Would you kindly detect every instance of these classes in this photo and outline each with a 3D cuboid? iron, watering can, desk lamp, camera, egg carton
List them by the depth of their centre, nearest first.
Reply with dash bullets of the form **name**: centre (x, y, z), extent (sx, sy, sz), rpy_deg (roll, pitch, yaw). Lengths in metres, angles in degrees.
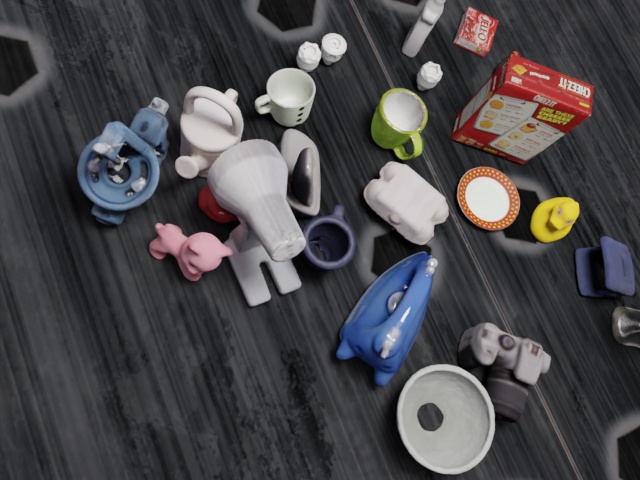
- **desk lamp**: centre (-0.088, -0.024, 0.888), extent (0.118, 0.213, 0.203), rpy_deg (-22, 79, -19)
- **watering can**: centre (-0.175, -0.175, 0.924), extent (0.101, 0.194, 0.173), rpy_deg (5, 72, -12)
- **iron**: centre (0.137, 0.104, 0.941), extent (0.118, 0.141, 0.258), rpy_deg (34, 69, -1)
- **camera**: centre (0.309, 0.227, 0.966), extent (0.143, 0.100, 0.137), rpy_deg (24, 69, -5)
- **egg carton**: centre (0.155, -0.066, 1.037), extent (0.150, 0.069, 0.107), rpy_deg (40, 69, 1)

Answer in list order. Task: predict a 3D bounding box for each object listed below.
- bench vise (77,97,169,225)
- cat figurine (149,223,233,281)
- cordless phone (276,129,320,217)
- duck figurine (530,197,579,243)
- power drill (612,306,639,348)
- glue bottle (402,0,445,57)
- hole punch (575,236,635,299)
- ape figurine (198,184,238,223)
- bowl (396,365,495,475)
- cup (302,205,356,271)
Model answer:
- **bench vise**: centre (-0.301, -0.145, 0.871), extent (0.121, 0.219, 0.207), rpy_deg (7, 71, -11)
- **cat figurine**: centre (-0.205, 0.012, 0.900), extent (0.128, 0.117, 0.067), rpy_deg (31, 69, -2)
- **cordless phone**: centre (-0.028, -0.128, 0.950), extent (0.094, 0.185, 0.147), rpy_deg (1, 73, -13)
- **duck figurine**: centre (0.462, -0.048, 1.097), extent (0.077, 0.086, 0.105), rpy_deg (46, 69, 4)
- **power drill**: centre (0.625, 0.140, 1.011), extent (0.230, 0.208, 0.075), rpy_deg (12, 71, -9)
- **glue bottle**: centre (0.211, -0.433, 1.109), extent (0.037, 0.173, 0.078), rpy_deg (26, 69, -4)
- **hole punch**: centre (0.552, 0.052, 1.084), extent (0.101, 0.091, 0.108), rpy_deg (5, 72, -12)
- **ape figurine**: centre (-0.163, -0.074, 0.950), extent (0.076, 0.092, 0.078), rpy_deg (18, 70, -7)
- **bowl**: centre (0.193, 0.290, 0.932), extent (0.168, 0.074, 0.167), rpy_deg (4, 72, -12)
- **cup**: centre (0.009, 0.003, 0.966), extent (0.092, 0.095, 0.118), rpy_deg (20, 70, -7)
